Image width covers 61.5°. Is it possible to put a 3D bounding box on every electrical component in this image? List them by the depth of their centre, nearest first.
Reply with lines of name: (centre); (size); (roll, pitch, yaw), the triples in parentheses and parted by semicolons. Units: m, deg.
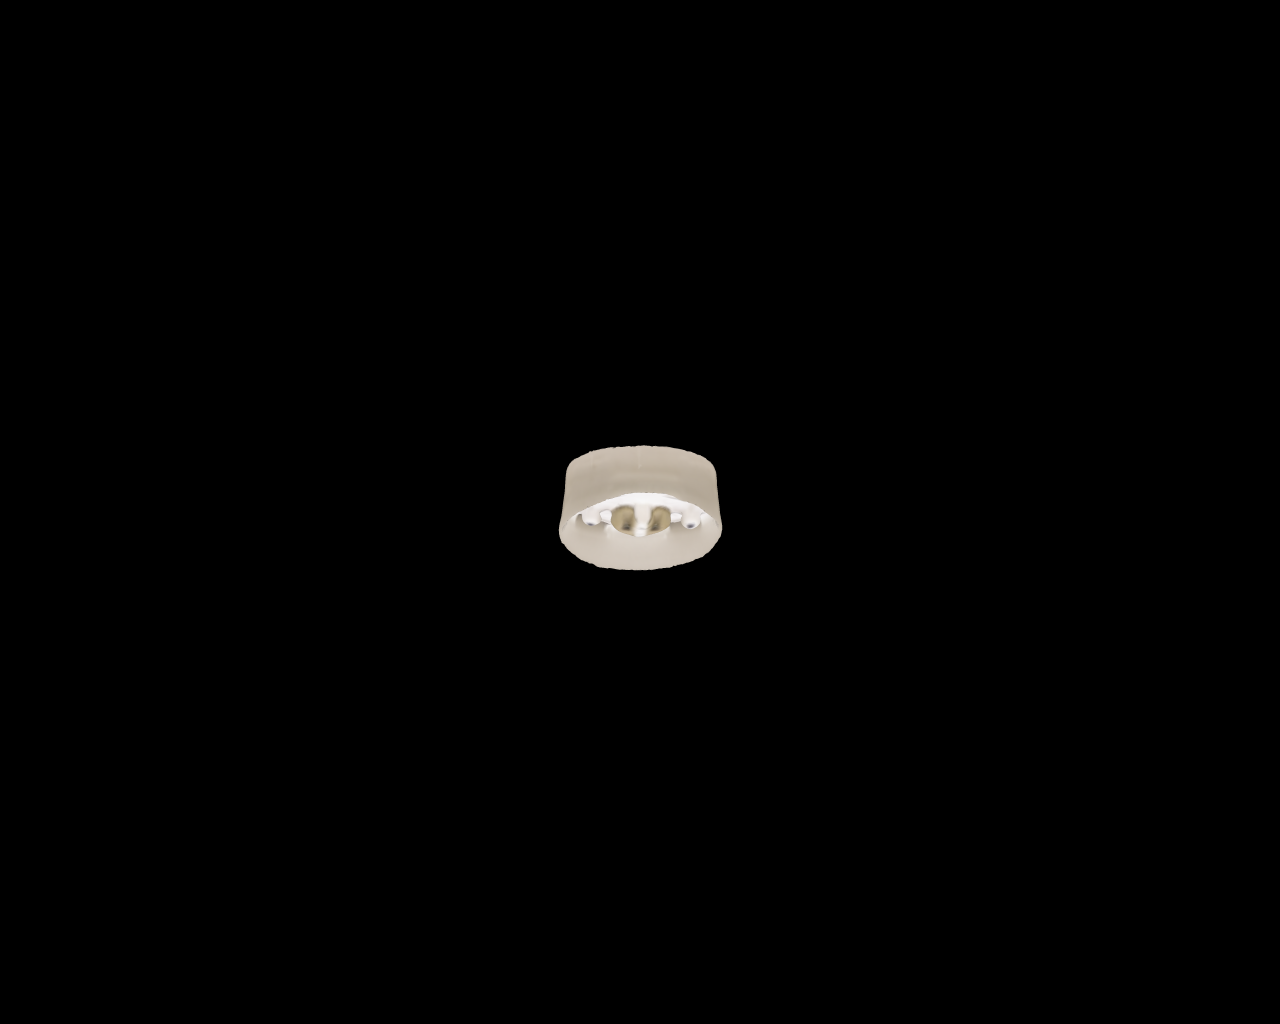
electrical component: (0.001, -0.003, 0.650); (0.099, 0.064, 0.099); (0, -15, 0)
